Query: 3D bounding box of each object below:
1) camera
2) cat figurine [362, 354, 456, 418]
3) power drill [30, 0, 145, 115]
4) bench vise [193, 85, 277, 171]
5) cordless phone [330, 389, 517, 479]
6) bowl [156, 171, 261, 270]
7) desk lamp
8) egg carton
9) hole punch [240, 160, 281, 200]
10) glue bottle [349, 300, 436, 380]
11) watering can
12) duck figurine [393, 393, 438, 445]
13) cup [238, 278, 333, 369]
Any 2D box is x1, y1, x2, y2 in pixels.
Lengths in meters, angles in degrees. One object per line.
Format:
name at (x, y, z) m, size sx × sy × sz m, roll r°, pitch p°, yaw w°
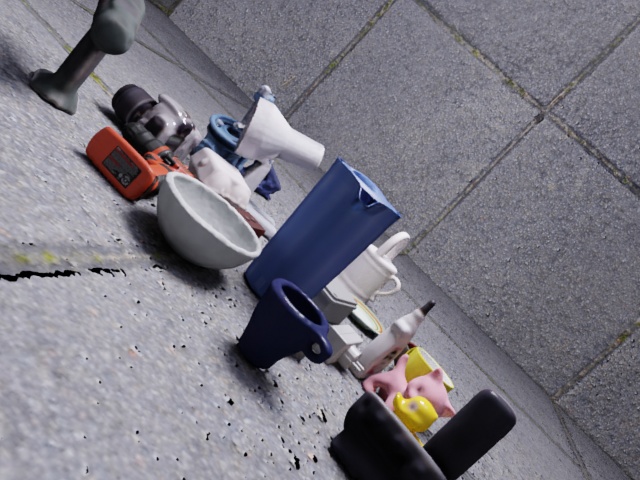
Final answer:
camera at (-0.296, -0.220, 1.038) m, size 0.137 × 0.100 × 0.143 m, roll 45°, pitch 10°, yaw 7°
cat figurine at (0.143, 0.231, 0.872) m, size 0.067 × 0.117 × 0.127 m, roll 35°, pitch 13°, yaw -39°
power drill at (-0.346, -0.304, 0.878) m, size 0.076 × 0.208 × 0.229 m, roll 37°, pitch 12°, yaw -35°
bench vise at (-0.178, -0.258, 1.306) m, size 0.121 × 0.219 × 0.207 m, roll 42°, pitch 10°, yaw -7°
cordless phone at (0.118, 0.215, 0.655) m, size 0.147 × 0.185 × 0.094 m, roll 48°, pitch 11°, yaw 21°
bowl at (-0.165, -0.013, 0.789) m, size 0.168 × 0.074 × 0.167 m, roll 42°, pitch 10°, yaw -9°
desk lamp at (-0.107, -0.150, 1.163) m, size 0.204 × 0.213 × 0.118 m, roll 40°, pitch 11°, yaw -19°
egg carton at (-0.193, -0.109, 1.076) m, size 0.108 × 0.069 × 0.150 m, roll 35°, pitch 13°, yaw -40°
hole punch at (-0.143, -0.173, 1.461) m, size 0.101 × 0.091 × 0.108 m, roll 34°, pitch 14°, yaw -43°
glue bottle at (0.124, 0.159, 0.933) m, size 0.037 × 0.173 × 0.078 m, roll 48°, pitch 11°, yaw 25°
watering can at (0.126, 0.047, 1.323) m, size 0.173 × 0.194 × 0.101 m, roll 44°, pitch 10°, yaw 2°
duck figurine at (0.124, 0.257, 0.785) m, size 0.104 × 0.086 × 0.078 m, roll 45°, pitch 10°, yaw 6°
cup at (-0.043, 0.117, 0.679) m, size 0.117 × 0.095 × 0.092 m, roll 50°, pitch 12°, yaw 31°
